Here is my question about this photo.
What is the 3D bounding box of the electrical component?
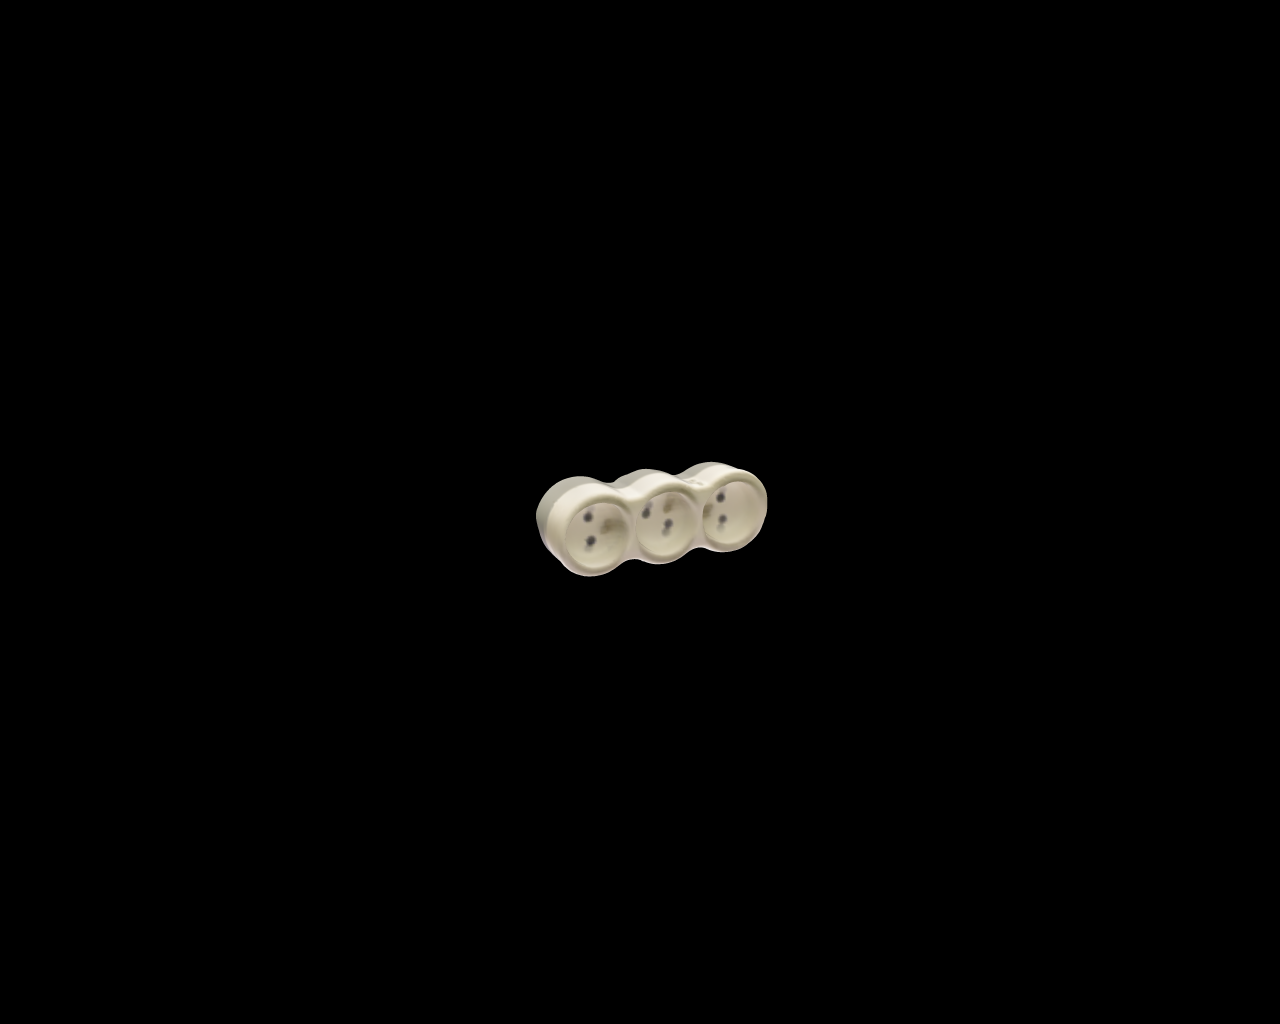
[{"bbox_3d":[0.001,-0.003,0.650,0.138,0.052,0.074,-8,20,-24],"label":"electrical component"}]
